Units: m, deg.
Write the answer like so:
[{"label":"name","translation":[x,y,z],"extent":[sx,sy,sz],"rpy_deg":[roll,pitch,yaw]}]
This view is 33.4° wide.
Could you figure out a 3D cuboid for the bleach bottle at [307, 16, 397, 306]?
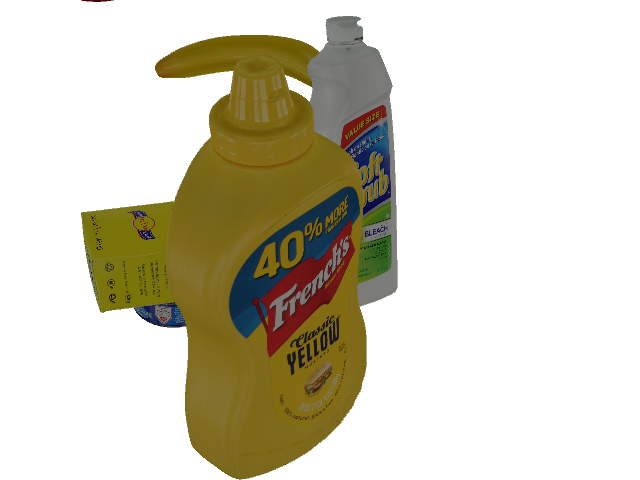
[{"label":"bleach bottle","translation":[0.018,-0.067,0.934],"extent":[0.102,0.251,0.068],"rpy_deg":[-15,24,-31]}]

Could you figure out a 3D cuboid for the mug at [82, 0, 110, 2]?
[{"label":"mug","translation":[-0.174,-0.228,0.785],"extent":[0.117,0.081,0.093],"rpy_deg":[-3,40,3]}]

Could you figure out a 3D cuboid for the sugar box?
[{"label":"sugar box","translation":[-0.074,0.002,0.749],"extent":[0.176,0.048,0.093],"rpy_deg":[-10,26,-13]}]

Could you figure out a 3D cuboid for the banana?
[{"label":"banana","translation":[-0.072,-0.184,1.096],"extent":[0.198,0.037,0.069],"rpy_deg":[10,44,20]}]

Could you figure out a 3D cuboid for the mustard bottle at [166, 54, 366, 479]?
[{"label":"mustard bottle","translation":[-0.021,0.009,0.458],"extent":[0.058,0.192,0.096],"rpy_deg":[30,48,34]}]

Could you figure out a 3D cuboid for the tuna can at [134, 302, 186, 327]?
[{"label":"tuna can","translation":[-0.151,0.051,1.098],"extent":[0.086,0.034,0.086],"rpy_deg":[4,34,-3]}]
